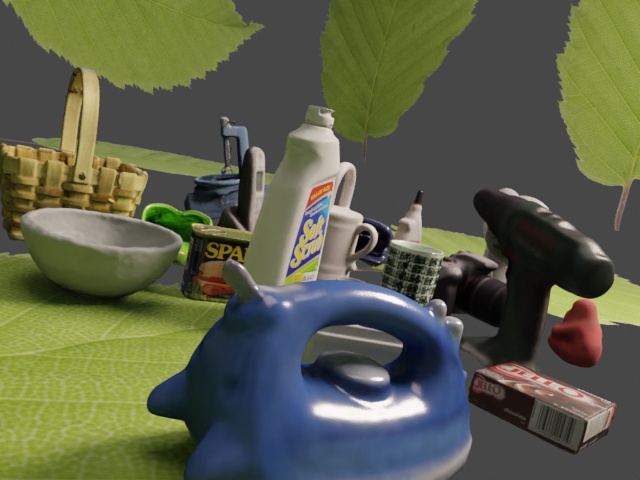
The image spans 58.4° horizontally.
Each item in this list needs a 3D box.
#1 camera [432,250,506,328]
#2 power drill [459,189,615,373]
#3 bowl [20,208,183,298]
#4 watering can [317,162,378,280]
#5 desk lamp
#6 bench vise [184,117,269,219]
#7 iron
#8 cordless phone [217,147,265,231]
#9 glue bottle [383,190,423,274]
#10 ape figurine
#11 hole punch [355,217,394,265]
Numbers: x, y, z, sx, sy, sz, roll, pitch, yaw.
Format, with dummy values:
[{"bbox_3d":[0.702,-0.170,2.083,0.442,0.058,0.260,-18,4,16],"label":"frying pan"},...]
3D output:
[{"bbox_3d":[0.239,0.077,0.893,0.144,0.101,0.136,6,12,-37],"label":"camera"},{"bbox_3d":[0.243,0.053,0.711,0.076,0.208,0.229,9,11,-26],"label":"power drill"},{"bbox_3d":[-0.240,0.020,0.630,0.167,0.075,0.167,13,9,-2],"label":"bowl"},{"bbox_3d":[0.012,-0.035,0.939,0.173,0.194,0.101,14,9,1],"label":"watering can"},{"bbox_3d":[0.334,0.014,1.051,0.118,0.213,0.203,13,9,0],"label":"desk lamp"},{"bbox_3d":[-0.171,-0.140,1.222,0.208,0.220,0.121,6,12,-37],"label":"bench vise"},{"bbox_3d":[0.027,0.091,0.390,0.259,0.141,0.118,7,11,-34],"label":"iron"},{"bbox_3d":[-0.102,-0.058,0.939,0.094,0.185,0.148,15,10,7],"label":"cordless phone"},{"bbox_3d":[0.168,-0.011,1.082,0.037,0.173,0.078,20,12,36],"label":"glue bottle"},{"bbox_3d":[0.365,0.127,0.805,0.078,0.092,0.076,13,10,-5],"label":"ape figurine"},{"bbox_3d":[0.101,-0.004,1.199,0.108,0.091,0.101,17,10,21],"label":"hole punch"}]
